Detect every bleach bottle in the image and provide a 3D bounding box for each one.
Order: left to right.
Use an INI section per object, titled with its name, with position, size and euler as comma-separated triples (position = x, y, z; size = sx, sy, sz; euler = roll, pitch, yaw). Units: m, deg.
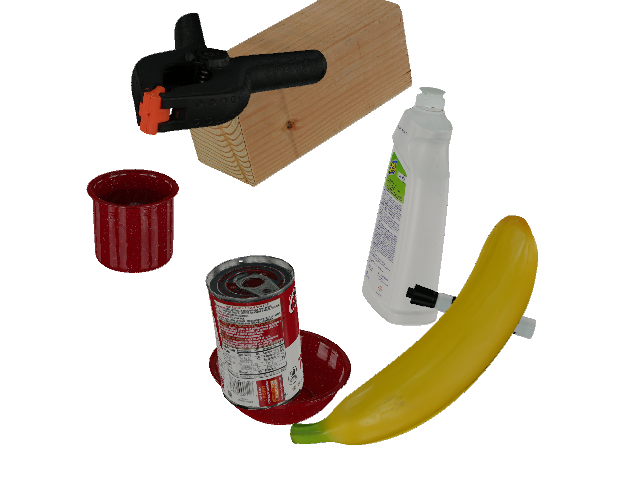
[bleach bottle]
position = 0.104, -0.040, 1.168
size = 0.068, 0.251, 0.103
euler = 0, 22, -23

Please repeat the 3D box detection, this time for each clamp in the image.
[clamp]
position = -0.084, -0.118, 0.739
size = 0.120, 0.039, 0.171
euler = 19, 28, 25

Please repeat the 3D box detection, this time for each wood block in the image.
[wood block]
position = -0.020, -0.148, 1.003
size = 0.205, 0.091, 0.090
euler = -35, 41, -28

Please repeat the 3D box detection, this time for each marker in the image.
[marker]
position = 0.138, 0.065, 0.985
size = 0.121, 0.020, 0.020
euler = 17, 1, 4

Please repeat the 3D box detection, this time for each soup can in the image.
[soup can]
position = -0.050, 0.072, 0.830
size = 0.068, 0.102, 0.068
euler = -4, 27, 2

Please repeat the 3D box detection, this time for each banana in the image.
[banana]
position = 0.070, 0.050, 0.589
size = 0.197, 0.037, 0.070
euler = -40, 41, -24

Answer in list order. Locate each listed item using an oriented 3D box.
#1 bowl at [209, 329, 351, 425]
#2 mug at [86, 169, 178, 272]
[bowl]
position = -0.047, 0.162, 1.222
size = 0.162, 0.055, 0.162
euler = 2, 26, -1
[mug]
position = -0.196, -0.025, 1.121
size = 0.093, 0.081, 0.117
euler = -1, 28, -9
